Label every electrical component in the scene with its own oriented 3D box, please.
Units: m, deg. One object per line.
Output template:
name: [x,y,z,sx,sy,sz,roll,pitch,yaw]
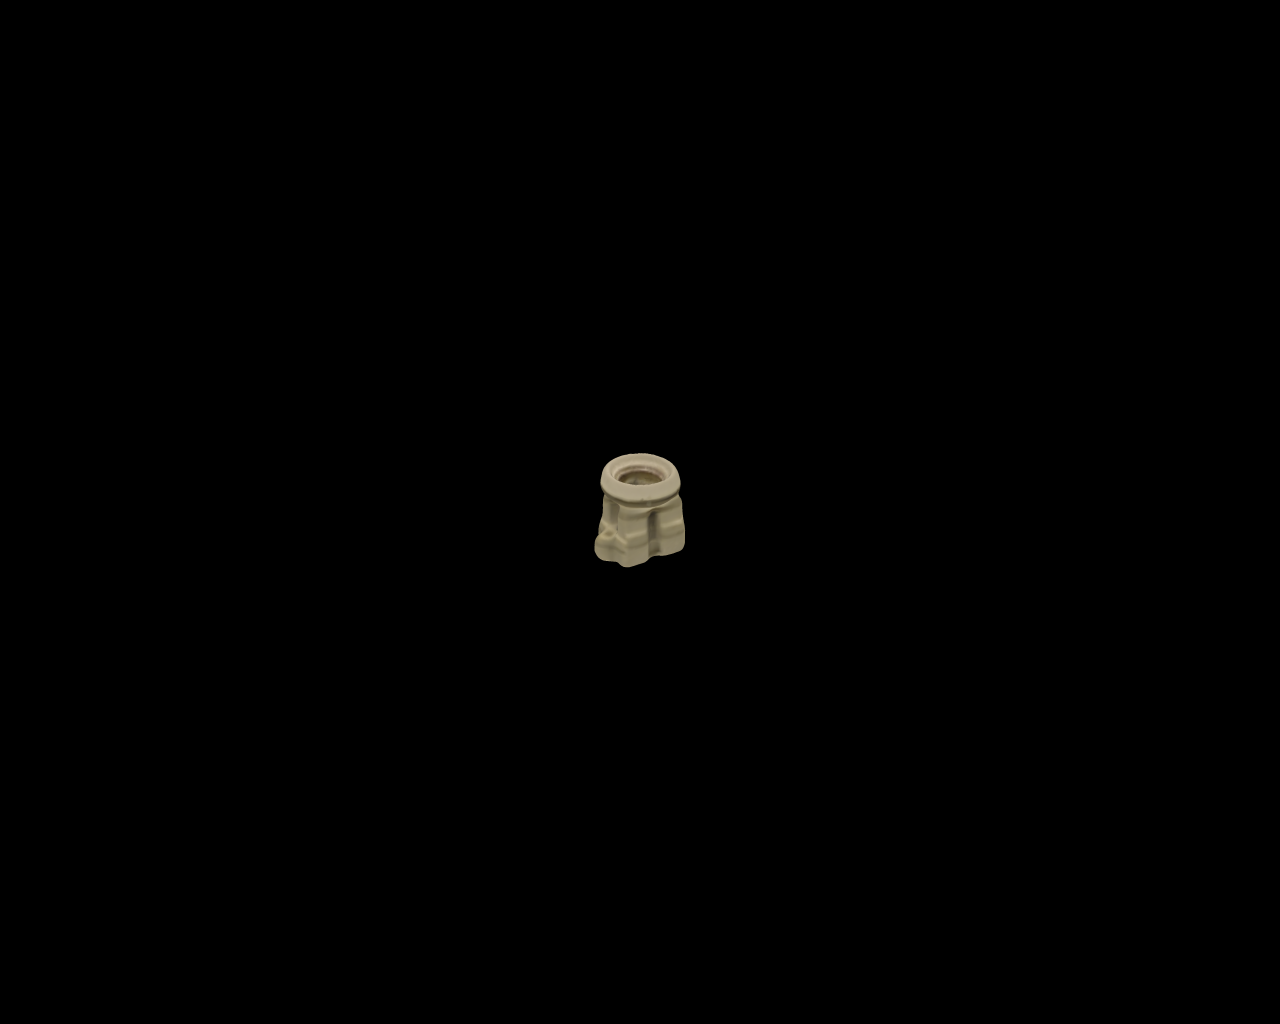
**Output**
electrical component: [0.001,-0.003,0.650,0.066,0.055,0.048,-17,36,-24]
